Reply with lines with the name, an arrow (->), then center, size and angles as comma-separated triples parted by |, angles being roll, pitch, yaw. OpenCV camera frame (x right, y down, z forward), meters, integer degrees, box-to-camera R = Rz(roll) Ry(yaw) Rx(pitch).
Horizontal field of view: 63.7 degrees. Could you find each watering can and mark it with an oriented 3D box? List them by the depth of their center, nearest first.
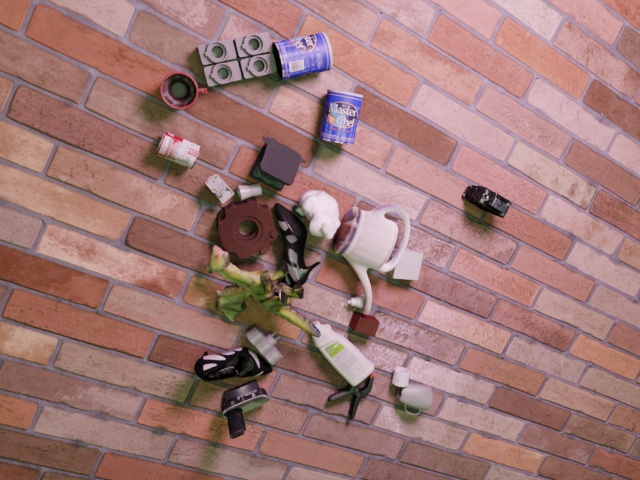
watering can -> 0.139, 0.041, 1.560 | 0.223, 0.105, 0.346 | 22, 96, -16

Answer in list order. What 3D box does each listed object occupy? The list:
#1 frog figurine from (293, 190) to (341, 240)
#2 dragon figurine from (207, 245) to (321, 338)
frog figurine -> 0.004, -0.074, 1.468 | 0.123, 0.161, 0.136 | -41, 112, -4
dragon figurine -> -0.184, 0.174, 1.494 | 0.241, 0.125, 0.403 | -17, 120, 22
